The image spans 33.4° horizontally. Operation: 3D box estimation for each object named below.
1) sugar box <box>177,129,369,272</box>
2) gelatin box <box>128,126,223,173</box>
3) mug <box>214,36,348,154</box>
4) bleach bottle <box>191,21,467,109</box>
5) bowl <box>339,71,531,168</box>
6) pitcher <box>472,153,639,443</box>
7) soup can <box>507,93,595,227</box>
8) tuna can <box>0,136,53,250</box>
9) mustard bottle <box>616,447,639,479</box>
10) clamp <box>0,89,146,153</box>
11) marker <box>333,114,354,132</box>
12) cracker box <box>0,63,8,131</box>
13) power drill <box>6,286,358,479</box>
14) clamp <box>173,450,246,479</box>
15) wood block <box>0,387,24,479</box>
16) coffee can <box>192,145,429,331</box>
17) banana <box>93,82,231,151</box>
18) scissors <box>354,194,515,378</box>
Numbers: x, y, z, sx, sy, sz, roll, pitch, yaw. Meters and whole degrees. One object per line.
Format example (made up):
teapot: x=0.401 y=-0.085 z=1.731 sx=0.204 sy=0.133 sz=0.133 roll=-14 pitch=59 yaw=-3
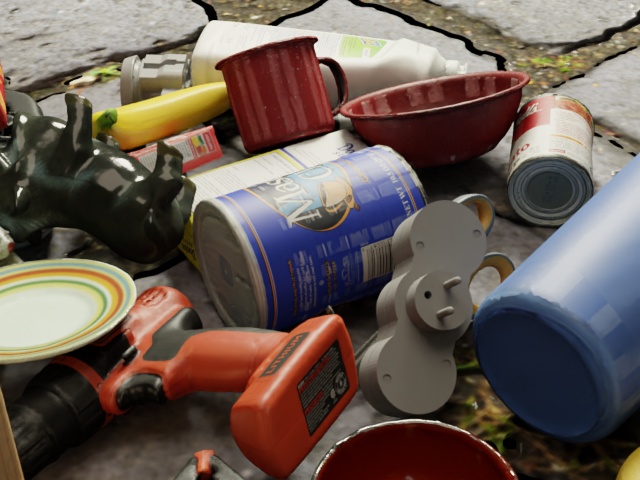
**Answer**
sugar box: x=-0.031 y=-0.032 z=0.845 sx=0.176 sy=0.048 sz=0.093 roll=-17 pitch=36 yaw=-25
gelatin box: x=-0.131 y=-0.065 z=0.875 sx=0.073 sy=0.030 sz=0.089 roll=-24 pitch=10 yaw=-27
mug: x=-0.026 y=-0.125 z=0.923 sx=0.117 sy=0.081 sz=0.093 roll=-17 pitch=2 yaw=-33
bleach bottle: x=0.012 y=-0.158 z=1.006 sx=0.251 sy=0.068 sz=0.102 roll=5 pitch=36 yaw=5
bowl: x=0.100 y=-0.099 z=0.900 sx=0.162 sy=0.055 sz=0.162 roll=-11 pitch=15 yaw=3
pitcher: x=0.205 y=0.023 z=0.703 sx=0.242 sy=0.149 sz=0.145 roll=-34 pitch=64 yaw=-32
soup can: x=0.188 y=-0.065 z=0.864 sx=0.068 sy=0.068 sz=0.102 roll=6 pitch=37 yaw=10
tuna can: x=-0.244 y=-0.036 z=0.835 sx=0.086 sy=0.034 sz=0.086 roll=10 pitch=60 yaw=-18
mustard bottle: x=0.215 y=0.141 z=0.583 sx=0.096 sy=0.058 sz=0.191 roll=29 pitch=46 yaw=30
clamp: x=-0.279 y=-0.084 z=0.936 sx=0.210 sy=0.036 sz=0.164 roll=28 pitch=45 yaw=30
marker: x=0.048 y=-0.110 z=0.973 sx=0.121 sy=0.020 sz=0.020 roll=-7 pitch=36 yaw=-6
cracker box: x=-0.351 y=-0.126 z=0.888 sx=0.164 sy=0.072 sz=0.214 roll=-22 pitch=29 yaw=-7
power drill: x=-0.087 y=0.090 z=0.632 sx=0.188 sy=0.057 sz=0.184 roll=3 pitch=31 yaw=32
clamp: x=-0.066 y=0.181 z=0.556 sx=0.120 sy=0.039 sz=0.171 roll=-6 pitch=29 yaw=-14
wood block: x=-0.195 y=0.127 z=0.490 sx=0.091 sy=0.206 sz=0.090 roll=7 pitch=36 yaw=11
coffee can: x=-0.005 y=0.001 z=0.749 sx=0.140 sy=0.103 sz=0.103 roll=-19 pitch=39 yaw=-23
banana: x=-0.138 y=-0.102 z=0.901 sx=0.070 sy=0.037 sz=0.197 roll=-10 pitch=11 yaw=30
scissors: x=0.071 y=0.060 z=0.723 sx=0.016 sy=0.096 sz=0.201 roll=8 pitch=60 yaw=56
